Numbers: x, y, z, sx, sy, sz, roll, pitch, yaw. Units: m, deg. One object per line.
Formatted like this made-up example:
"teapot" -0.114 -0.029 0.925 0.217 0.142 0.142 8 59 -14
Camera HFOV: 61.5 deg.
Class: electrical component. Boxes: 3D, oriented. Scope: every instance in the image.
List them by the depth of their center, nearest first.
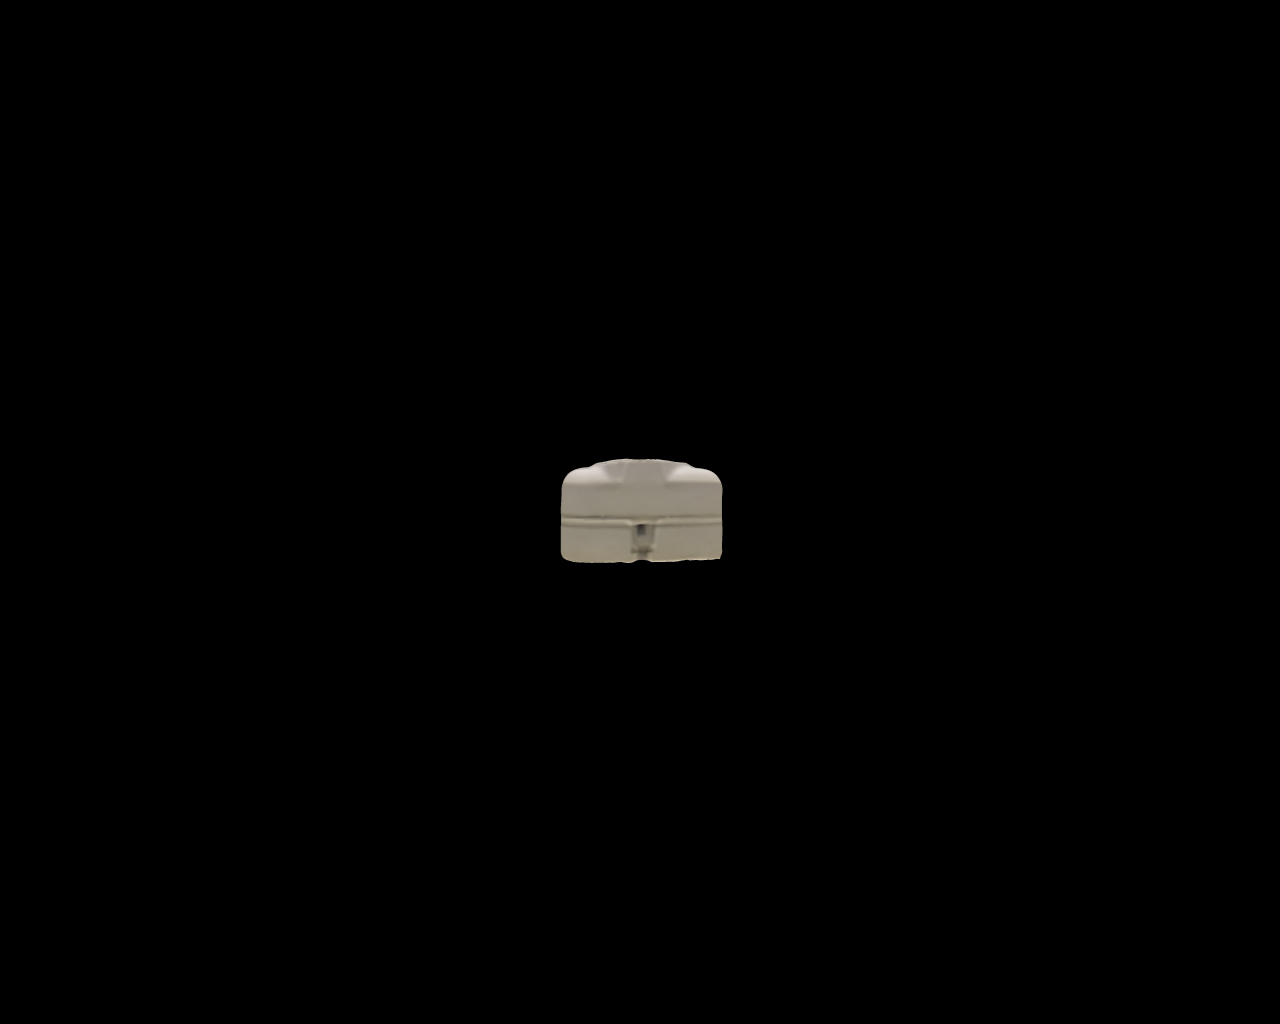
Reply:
"electrical component" 0.001 -0.003 0.650 0.095 0.059 0.054 0 4 -2
